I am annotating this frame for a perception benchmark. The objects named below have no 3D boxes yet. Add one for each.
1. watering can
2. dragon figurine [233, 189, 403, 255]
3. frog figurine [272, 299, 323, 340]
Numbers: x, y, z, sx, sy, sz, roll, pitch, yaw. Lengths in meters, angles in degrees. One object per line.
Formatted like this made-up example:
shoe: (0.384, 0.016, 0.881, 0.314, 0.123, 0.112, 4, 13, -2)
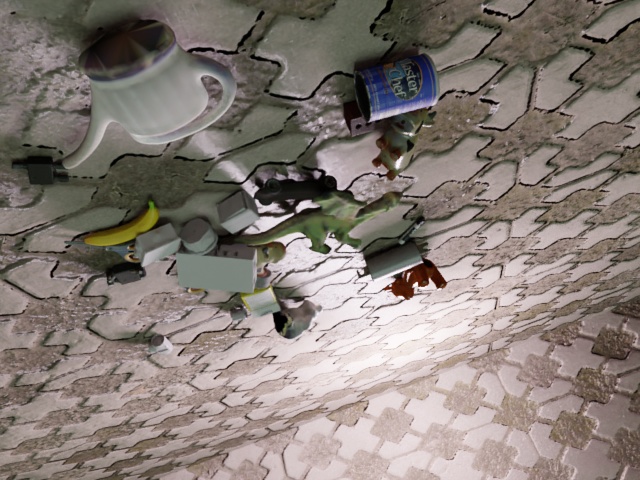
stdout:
watering can: (-0.315, -0.231, 0.852, 0.347, 0.106, 0.220, -20, 147, 1)
dragon figurine: (0.004, -0.062, 1.224, 0.411, 0.124, 0.238, -8, 155, -16)
frog figurine: (-0.070, 0.262, 1.716, 0.160, 0.123, 0.137, -2, 178, -40)
